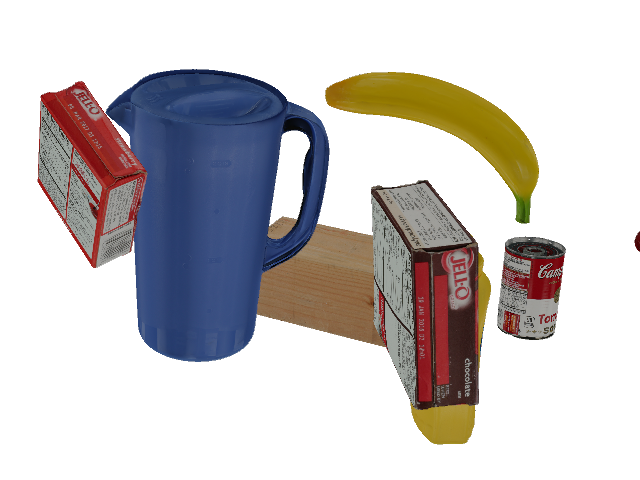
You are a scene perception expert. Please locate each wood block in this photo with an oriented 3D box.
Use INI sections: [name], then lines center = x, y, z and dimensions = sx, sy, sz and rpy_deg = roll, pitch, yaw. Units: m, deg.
[wood block]
center = 0.029, 0.047, 1.175
dimensions = 0.206, 0.091, 0.090
rpy_deg = 13, 26, 23

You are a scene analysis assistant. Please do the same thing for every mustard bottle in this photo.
[mustard bottle]
center = 0.116, 0.080, 0.950
dimensions = 0.058, 0.192, 0.096
rpy_deg = 1, 28, -2

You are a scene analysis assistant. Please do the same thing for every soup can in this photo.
[soup can]
center = 0.239, 0.054, 1.219
dimensions = 0.068, 0.102, 0.068
rpy_deg = 3, 18, -1

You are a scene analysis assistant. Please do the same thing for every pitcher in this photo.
[pitcher]
center = -0.093, -0.019, 0.937
dimensions = 0.149, 0.243, 0.144
rpy_deg = 25, 33, 32

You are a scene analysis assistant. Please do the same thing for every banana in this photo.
[banana]
center = 0.102, -0.091, 0.857
dimensions = 0.198, 0.069, 0.037
rpy_deg = 32, 1, -1

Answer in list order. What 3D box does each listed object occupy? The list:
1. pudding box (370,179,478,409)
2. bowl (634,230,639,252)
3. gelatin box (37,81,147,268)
[pudding box]
center = 0.055, 0.026, 0.578
dimensions = 0.039, 0.090, 0.113
rpy_deg = -5, 21, -8
[bowl]
center = 0.408, 0.027, 1.105
dimensions = 0.162, 0.055, 0.162
rpy_deg = -3, 22, 1
[gelatin box]
center = -0.137, -0.038, 0.632
dimensions = 0.030, 0.073, 0.089
rpy_deg = -26, -22, -30
